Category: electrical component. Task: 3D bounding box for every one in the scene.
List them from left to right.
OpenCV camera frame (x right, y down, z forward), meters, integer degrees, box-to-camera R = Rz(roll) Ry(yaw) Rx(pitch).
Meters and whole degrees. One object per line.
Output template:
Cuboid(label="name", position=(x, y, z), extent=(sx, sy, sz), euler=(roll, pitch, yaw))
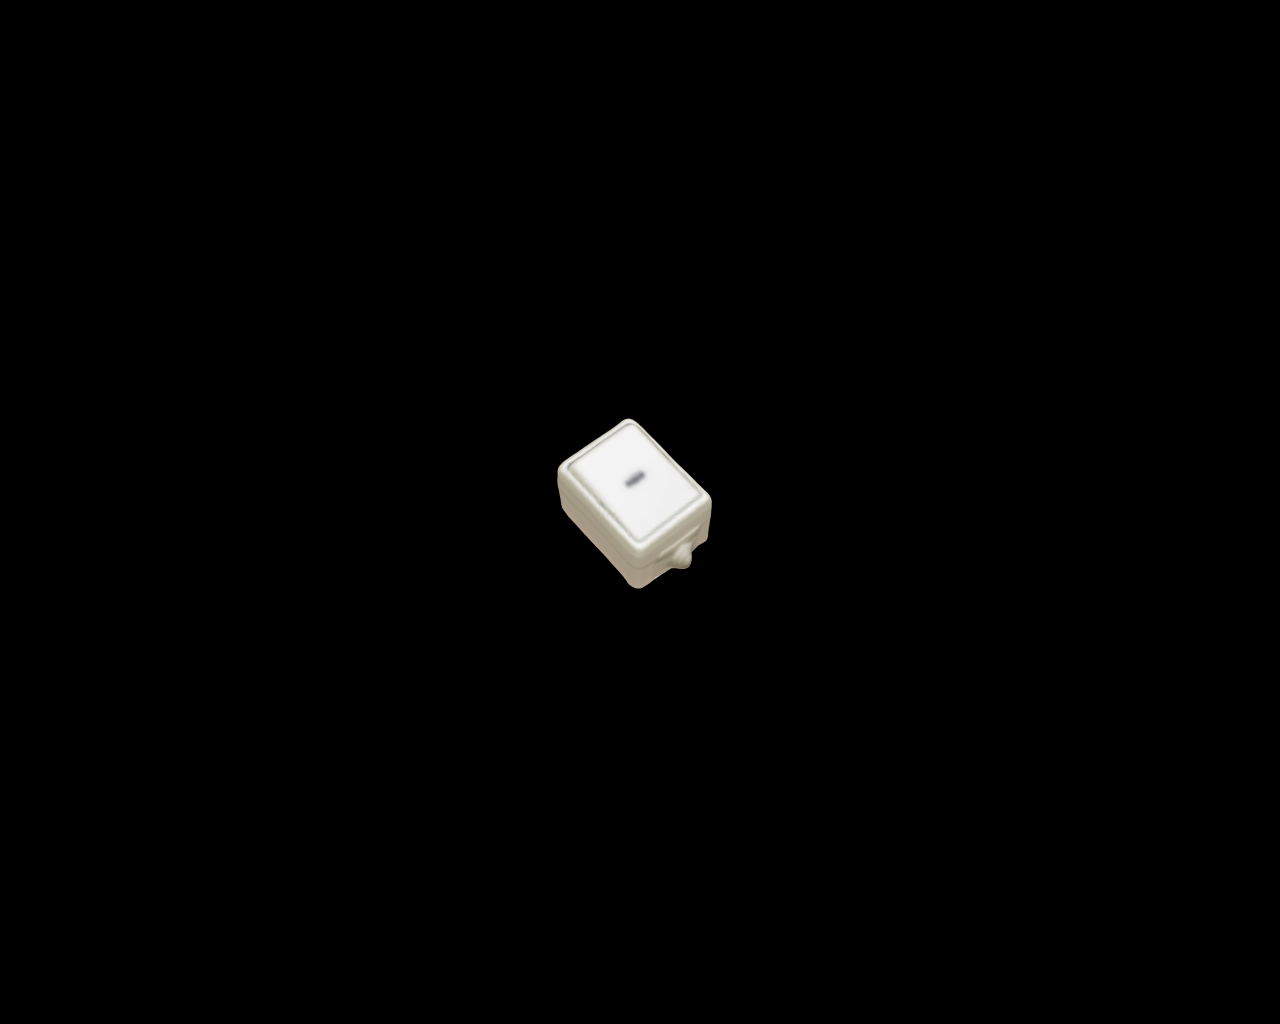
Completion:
Cuboid(label="electrical component", position=(0.001, -0.003, 0.650), extent=(0.062, 0.096, 0.061), euler=(-36, -24, -18))
